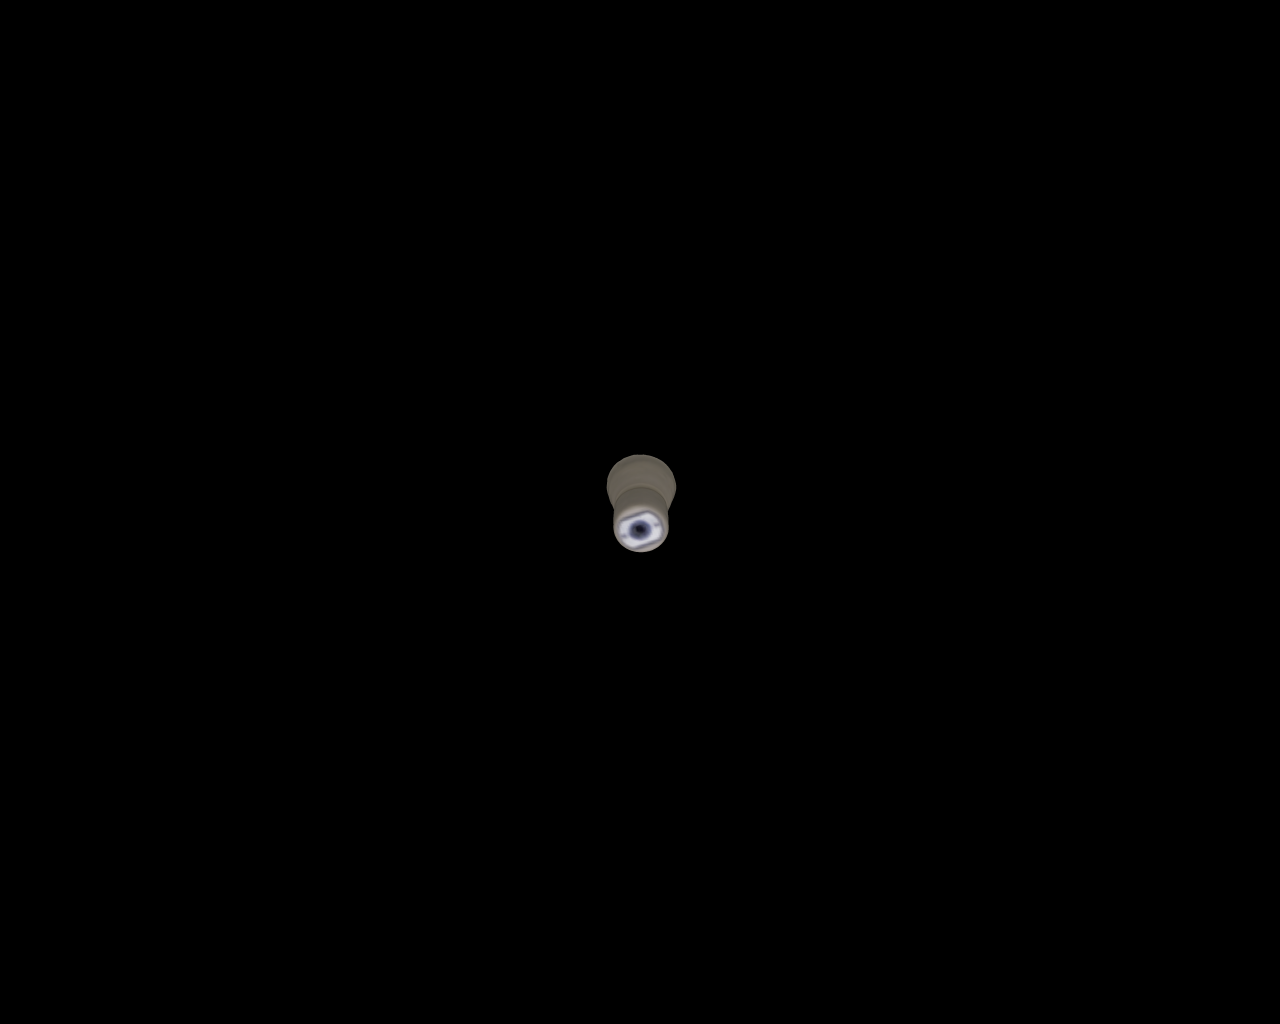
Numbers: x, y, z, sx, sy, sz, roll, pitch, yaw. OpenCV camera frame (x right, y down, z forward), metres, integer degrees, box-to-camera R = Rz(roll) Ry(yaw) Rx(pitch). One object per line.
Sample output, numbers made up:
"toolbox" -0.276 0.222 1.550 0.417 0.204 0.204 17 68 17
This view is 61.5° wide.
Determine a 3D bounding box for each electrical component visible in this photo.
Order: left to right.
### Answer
"electrical component" 0.001 -0.003 0.650 0.044 0.044 0.065 0 27 0
